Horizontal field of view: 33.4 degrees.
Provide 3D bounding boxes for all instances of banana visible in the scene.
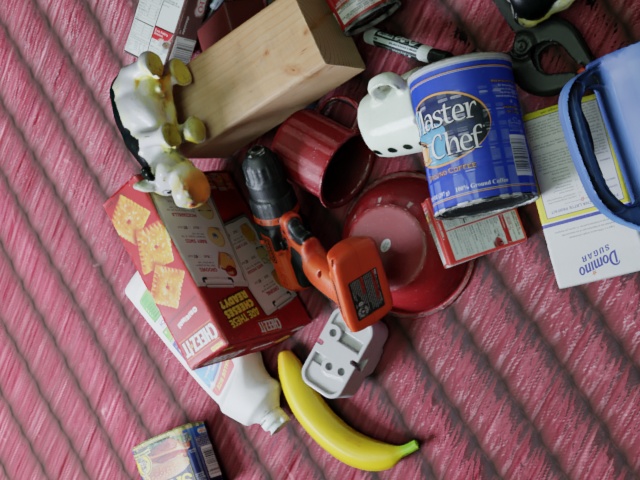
[{"bbox_3d":[0.018,0.203,1.201,0.198,0.037,0.069,33,87,22],"label":"banana"}]

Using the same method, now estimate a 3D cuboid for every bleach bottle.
[{"bbox_3d":[-0.120,0.120,1.257,0.251,0.068,0.103,48,115,16],"label":"bleach bottle"}]

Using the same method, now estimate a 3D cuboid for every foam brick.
[{"bbox_3d":[-0.097,-0.234,1.213,0.078,0.052,0.051,-29,76,57],"label":"foam brick"}]

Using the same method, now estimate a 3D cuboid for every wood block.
[{"bbox_3d":[-0.069,-0.174,1.153,0.206,0.090,0.090,-29,79,29],"label":"wood block"}]

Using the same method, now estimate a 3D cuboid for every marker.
[{"bbox_3d":[0.094,-0.203,1.126,0.121,0.020,0.020,28,106,41],"label":"marker"}]

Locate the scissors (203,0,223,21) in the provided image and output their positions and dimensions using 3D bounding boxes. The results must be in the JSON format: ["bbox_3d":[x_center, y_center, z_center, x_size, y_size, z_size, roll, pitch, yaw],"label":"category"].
[{"bbox_3d":[-0.110,-0.280,1.240,0.096,0.016,0.202,40,112,47],"label":"scissors"}]

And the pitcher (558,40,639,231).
[{"bbox_3d":[0.324,-0.064,0.957,0.149,0.144,0.243,-16,88,35],"label":"pitcher"}]

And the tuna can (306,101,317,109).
[{"bbox_3d":[-0.044,-0.178,1.213,0.086,0.033,0.086,2,94,29],"label":"tuna can"}]

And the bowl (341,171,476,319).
[{"bbox_3d":[0.082,0.007,1.141,0.162,0.055,0.162,1,93,29],"label":"bowl"}]

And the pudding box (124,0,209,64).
[{"bbox_3d":[-0.182,-0.262,1.273,0.090,0.039,0.113,31,106,41],"label":"pudding box"}]

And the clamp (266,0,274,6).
[{"bbox_3d":[-0.008,-0.330,1.182,0.165,0.036,0.210,46,116,21],"label":"clamp"}]

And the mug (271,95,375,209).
[{"bbox_3d":[0.006,-0.103,1.160,0.082,0.093,0.117,31,102,29],"label":"mug"}]

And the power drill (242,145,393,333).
[{"bbox_3d":[-0.007,0.001,1.115,0.188,0.057,0.184,36,152,50],"label":"power drill"}]

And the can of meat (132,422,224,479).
[{"bbox_3d":[-0.173,0.275,1.298,0.102,0.057,0.084,-26,77,27],"label":"can of meat"}]

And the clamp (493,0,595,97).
[{"bbox_3d":[0.199,-0.186,1.075,0.172,0.039,0.120,40,117,29],"label":"clamp"}]

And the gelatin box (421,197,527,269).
[{"bbox_3d":[0.158,-0.019,1.089,0.089,0.030,0.073,-18,83,-8],"label":"gelatin box"}]

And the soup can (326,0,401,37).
[{"bbox_3d":[0.031,-0.273,1.111,0.069,0.068,0.102,-30,87,27],"label":"soup can"}]

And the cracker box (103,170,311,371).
[{"bbox_3d":[-0.125,0.028,1.195,0.072,0.163,0.214,-37,75,30],"label":"cracker box"}]

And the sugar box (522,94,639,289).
[{"bbox_3d":[0.260,-0.048,1.045,0.093,0.048,0.176,-15,89,31],"label":"sugar box"}]

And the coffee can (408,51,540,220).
[{"bbox_3d":[0.147,-0.098,1.031,0.103,0.102,0.140,-14,82,29],"label":"coffee can"}]
